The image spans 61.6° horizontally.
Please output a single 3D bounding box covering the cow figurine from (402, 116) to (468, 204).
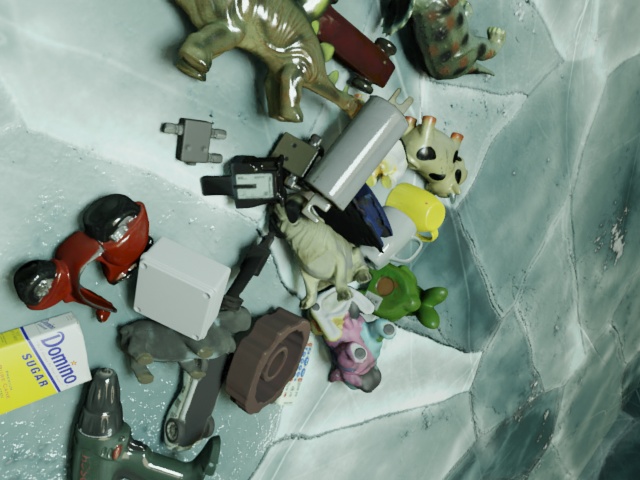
[{"bbox_3d":[0.222,-0.147,1.027,0.194,0.086,0.127,18,90,-45],"label":"cow figurine"}]

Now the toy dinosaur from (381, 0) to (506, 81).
[{"bbox_3d":[0.206,-0.353,0.914,0.192,0.131,0.404,-46,136,0],"label":"toy dinosaur"}]

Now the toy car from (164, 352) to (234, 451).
[{"bbox_3d":[-0.194,0.246,0.863,0.073,0.056,0.201,11,102,-49],"label":"toy car"}]

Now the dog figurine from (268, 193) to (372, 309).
[{"bbox_3d":[0.001,-0.003,0.906,0.172,0.121,0.190,-49,120,-69],"label":"dog figurine"}]

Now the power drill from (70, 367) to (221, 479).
[{"bbox_3d":[-0.254,0.306,0.780,0.207,0.086,0.232,17,104,-19],"label":"power drill"}]

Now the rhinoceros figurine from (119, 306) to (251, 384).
[{"bbox_3d":[-0.193,0.141,0.791,0.190,0.112,0.073,-9,138,-23],"label":"rhinoceros figurine"}]

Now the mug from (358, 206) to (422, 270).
[{"bbox_3d":[0.126,0.008,0.992,0.107,0.110,0.080,-49,163,-16],"label":"mug"}]

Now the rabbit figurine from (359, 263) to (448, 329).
[{"bbox_3d":[0.171,0.106,1.062,0.170,0.159,0.121,23,83,-58],"label":"rabbit figurine"}]

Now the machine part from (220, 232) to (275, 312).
[{"bbox_3d":[-0.110,0.051,0.812,0.039,0.084,0.139,36,44,-8],"label":"machine part"}]

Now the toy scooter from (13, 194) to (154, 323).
[{"bbox_3d":[-0.281,0.036,0.690,0.184,0.075,0.135,-46,140,-20],"label":"toy scooter"}]

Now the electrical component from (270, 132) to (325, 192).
[{"bbox_3d":[-0.036,-0.122,0.840,0.045,0.078,0.102,71,44,-84],"label":"electrical component"}]

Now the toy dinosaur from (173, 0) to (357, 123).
[{"bbox_3d":[-0.110,-0.293,0.679,0.471,0.105,0.198,25,88,-36],"label":"toy dinosaur"}]

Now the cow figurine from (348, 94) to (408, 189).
[{"bbox_3d":[0.103,-0.178,0.913,0.098,0.068,0.167,-42,123,-36],"label":"cow figurine"}]

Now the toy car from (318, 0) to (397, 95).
[{"bbox_3d":[0.038,-0.303,0.829,0.202,0.053,0.089,24,96,-38],"label":"toy car"}]

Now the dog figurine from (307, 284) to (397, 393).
[{"bbox_3d":[0.048,0.197,1.019,0.108,0.192,0.219,-39,162,-26],"label":"dog figurine"}]

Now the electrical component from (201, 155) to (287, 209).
[{"bbox_3d":[-0.110,-0.085,0.795,0.119,0.048,0.074,-4,114,5],"label":"electrical component"}]

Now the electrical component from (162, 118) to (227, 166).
[{"bbox_3d":[-0.175,-0.134,0.743,0.094,0.021,0.063,0,108,-40],"label":"electrical component"}]

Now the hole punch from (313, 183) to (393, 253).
[{"bbox_3d":[0.069,-0.053,0.923,0.092,0.116,0.142,-51,132,-22],"label":"hole punch"}]

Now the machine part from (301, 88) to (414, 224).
[{"bbox_3d":[0.054,-0.131,0.814,0.243,0.079,0.079,-51,132,-1],"label":"machine part"}]

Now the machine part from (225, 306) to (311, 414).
[{"bbox_3d":[-0.086,0.198,0.893,0.179,0.056,0.179,-48,152,-37],"label":"machine part"}]
